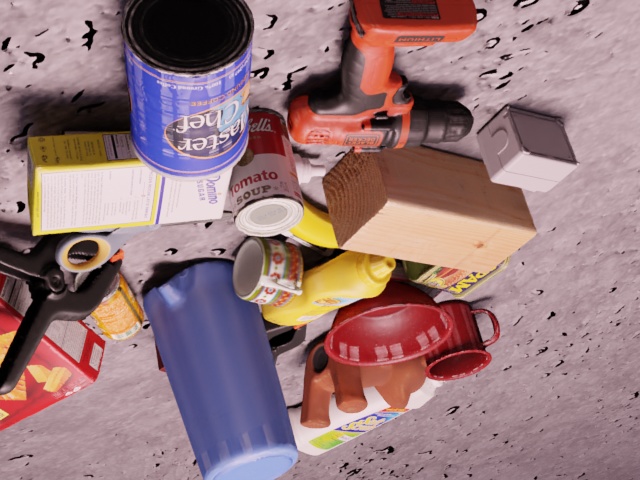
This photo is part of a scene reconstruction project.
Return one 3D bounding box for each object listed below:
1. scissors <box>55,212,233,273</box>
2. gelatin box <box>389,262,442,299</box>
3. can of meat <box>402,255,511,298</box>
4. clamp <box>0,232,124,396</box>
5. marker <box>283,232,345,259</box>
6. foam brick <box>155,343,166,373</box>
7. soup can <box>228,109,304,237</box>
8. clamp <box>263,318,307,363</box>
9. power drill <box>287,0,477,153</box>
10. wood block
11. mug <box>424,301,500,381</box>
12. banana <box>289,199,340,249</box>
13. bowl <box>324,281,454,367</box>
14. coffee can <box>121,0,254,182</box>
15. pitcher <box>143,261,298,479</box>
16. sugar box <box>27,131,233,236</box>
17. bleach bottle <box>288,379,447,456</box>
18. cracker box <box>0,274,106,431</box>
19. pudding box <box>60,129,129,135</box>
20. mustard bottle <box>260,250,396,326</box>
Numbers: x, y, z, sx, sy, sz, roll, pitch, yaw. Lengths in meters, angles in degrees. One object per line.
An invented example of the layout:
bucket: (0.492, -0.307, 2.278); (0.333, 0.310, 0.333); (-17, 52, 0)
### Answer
scissors: (-0.187, -0.003, 1.103); (0.201, 0.016, 0.096); (12, 107, -35)
gelatin box: (0.105, 0.060, 1.349); (0.089, 0.030, 0.073); (7, 144, -26)
can of meat: (0.162, 0.020, 1.278); (0.083, 0.057, 0.102); (17, 138, -37)
clamp: (-0.284, 0.038, 1.077); (0.036, 0.164, 0.209); (-13, -165, 39)
marker: (-0.008, 0.002, 1.217); (0.020, 0.020, 0.121); (-29, 146, 25)
foam brick: (-0.164, 0.141, 1.359); (0.053, 0.051, 0.078); (-31, 146, 30)
soup can: (-0.056, -0.063, 1.005); (0.068, 0.102, 0.068); (-9, 150, -6)
clamp: (-0.083, 0.137, 1.399); (0.120, 0.039, 0.172); (3, 143, -35)
power drill: (0.075, -0.147, 0.958); (0.184, 0.057, 0.188); (-3, 149, -17)
wood block: (0.117, -0.034, 1.134); (0.205, 0.090, 0.091); (10, 142, -34)
mug: (0.188, 0.131, 1.451); (0.117, 0.081, 0.093); (-27, 148, 23)
banana: (0.003, -0.025, 1.163); (0.197, 0.037, 0.070); (14, 120, -41)
bowl: (0.081, 0.097, 1.316); (0.162, 0.055, 0.162); (-7, 148, -4)
coffee can: (-0.107, -0.129, 0.872); (0.102, 0.103, 0.140); (-7, 149, -11)
pitcher: (-0.104, 0.158, 1.222); (0.149, 0.243, 0.145); (-6, 148, -25)
sugar box: (-0.171, -0.055, 0.959); (0.176, 0.048, 0.093); (-7, 145, -21)
bleach bottle: (0.074, 0.251, 1.632); (0.251, 0.068, 0.102); (-27, 147, 19)
cracker box: (-0.361, 0.102, 1.130); (0.164, 0.072, 0.213); (-27, 126, 21)
pudding box: (-0.193, -0.064, 1.014); (0.113, 0.039, 0.090); (-3, 146, -22)
mustard bottle: (0.019, 0.050, 1.223); (0.096, 0.058, 0.192); (-3, 166, -38)
